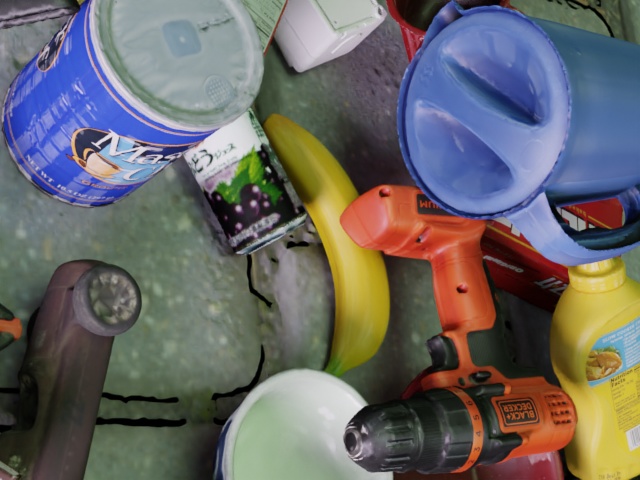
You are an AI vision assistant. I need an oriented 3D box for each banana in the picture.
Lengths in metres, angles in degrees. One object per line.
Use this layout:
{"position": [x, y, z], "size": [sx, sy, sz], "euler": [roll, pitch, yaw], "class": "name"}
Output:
{"position": [0.010, 0.004, 0.745], "size": [0.069, 0.037, 0.198], "euler": [-4, 77, -39], "class": "banana"}

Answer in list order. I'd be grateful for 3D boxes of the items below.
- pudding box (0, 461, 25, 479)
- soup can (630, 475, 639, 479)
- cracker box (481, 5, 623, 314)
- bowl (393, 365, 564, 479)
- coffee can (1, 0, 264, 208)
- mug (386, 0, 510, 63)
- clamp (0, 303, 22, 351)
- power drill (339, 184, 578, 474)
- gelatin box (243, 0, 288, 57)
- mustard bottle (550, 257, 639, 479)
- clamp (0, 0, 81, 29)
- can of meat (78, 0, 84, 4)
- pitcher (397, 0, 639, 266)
{"position": [-0.208, 0.120, 0.490], "size": [0.113, 0.039, 0.090], "euler": [30, 79, -3], "class": "pudding box"}
{"position": [0.256, 0.234, 0.825], "size": [0.068, 0.069, 0.102], "euler": [-17, 83, -39], "class": "soup can"}
{"position": [0.172, -0.067, 0.868], "size": [0.164, 0.072, 0.213], "euler": [24, 62, -27], "class": "cracker box"}
{"position": [0.094, 0.165, 0.737], "size": [0.161, 0.055, 0.162], "euler": [13, 66, -32], "class": "bowl"}
{"position": [-0.112, -0.088, 0.621], "size": [0.102, 0.141, 0.103], "euler": [13, 66, -33], "class": "coffee can"}
{"position": [0.097, -0.154, 0.794], "size": [0.081, 0.093, 0.117], "euler": [64, 46, -60], "class": "mug"}
{"position": [-0.242, 0.033, 0.549], "size": [0.171, 0.039, 0.120], "euler": [-1, 80, -41], "class": "clamp"}
{"position": [0.073, 0.058, 0.693], "size": [0.184, 0.057, 0.188], "euler": [3, 63, -39], "class": "power drill"}
{"position": [-0.058, -0.165, 0.690], "size": [0.073, 0.030, 0.089], "euler": [37, 56, -27], "class": "gelatin box"}
{"position": [0.219, 0.086, 0.809], "size": [0.096, 0.058, 0.191], "euler": [-25, 115, -24], "class": "mustard bottle"}
{"position": [-0.246, -0.083, 0.550], "size": [0.210, 0.036, 0.164], "euler": [19, 93, 0], "class": "clamp"}
{"position": [-0.106, -0.159, 0.707], "size": [0.084, 0.058, 0.102], "euler": [44, 53, -18], "class": "can of meat"}
{"position": [0.182, -0.075, 0.742], "size": [0.242, 0.145, 0.149], "euler": [-4, 109, -45], "class": "pitcher"}
